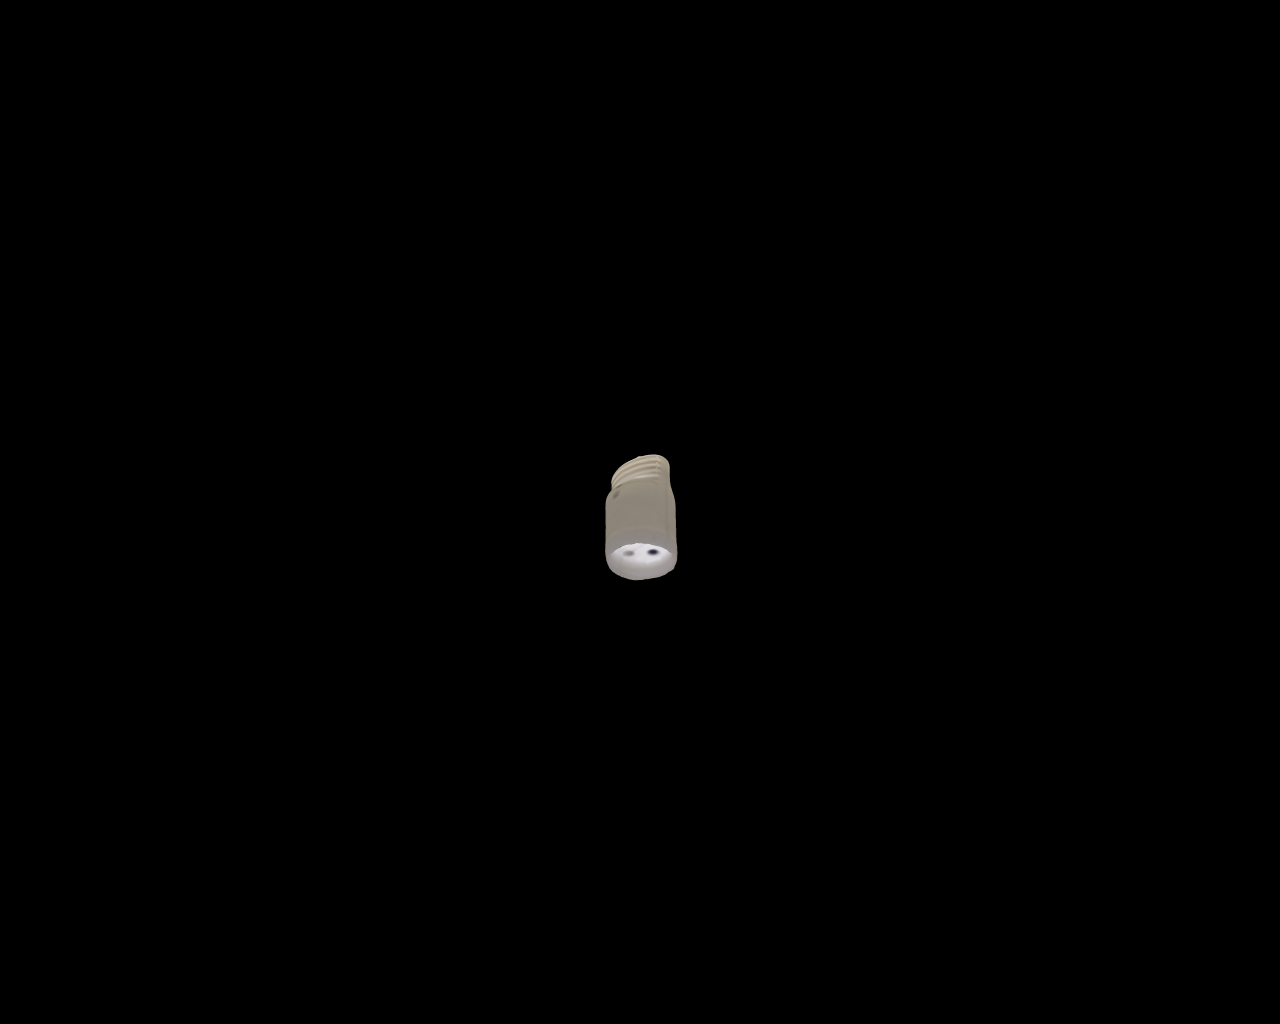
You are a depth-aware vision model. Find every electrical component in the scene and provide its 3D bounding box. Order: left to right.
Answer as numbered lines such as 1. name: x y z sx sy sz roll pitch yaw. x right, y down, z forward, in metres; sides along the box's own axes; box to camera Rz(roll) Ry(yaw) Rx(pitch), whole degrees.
1. electrical component: 0.001 -0.003 0.650 0.043 0.081 0.043 0 -36 0
